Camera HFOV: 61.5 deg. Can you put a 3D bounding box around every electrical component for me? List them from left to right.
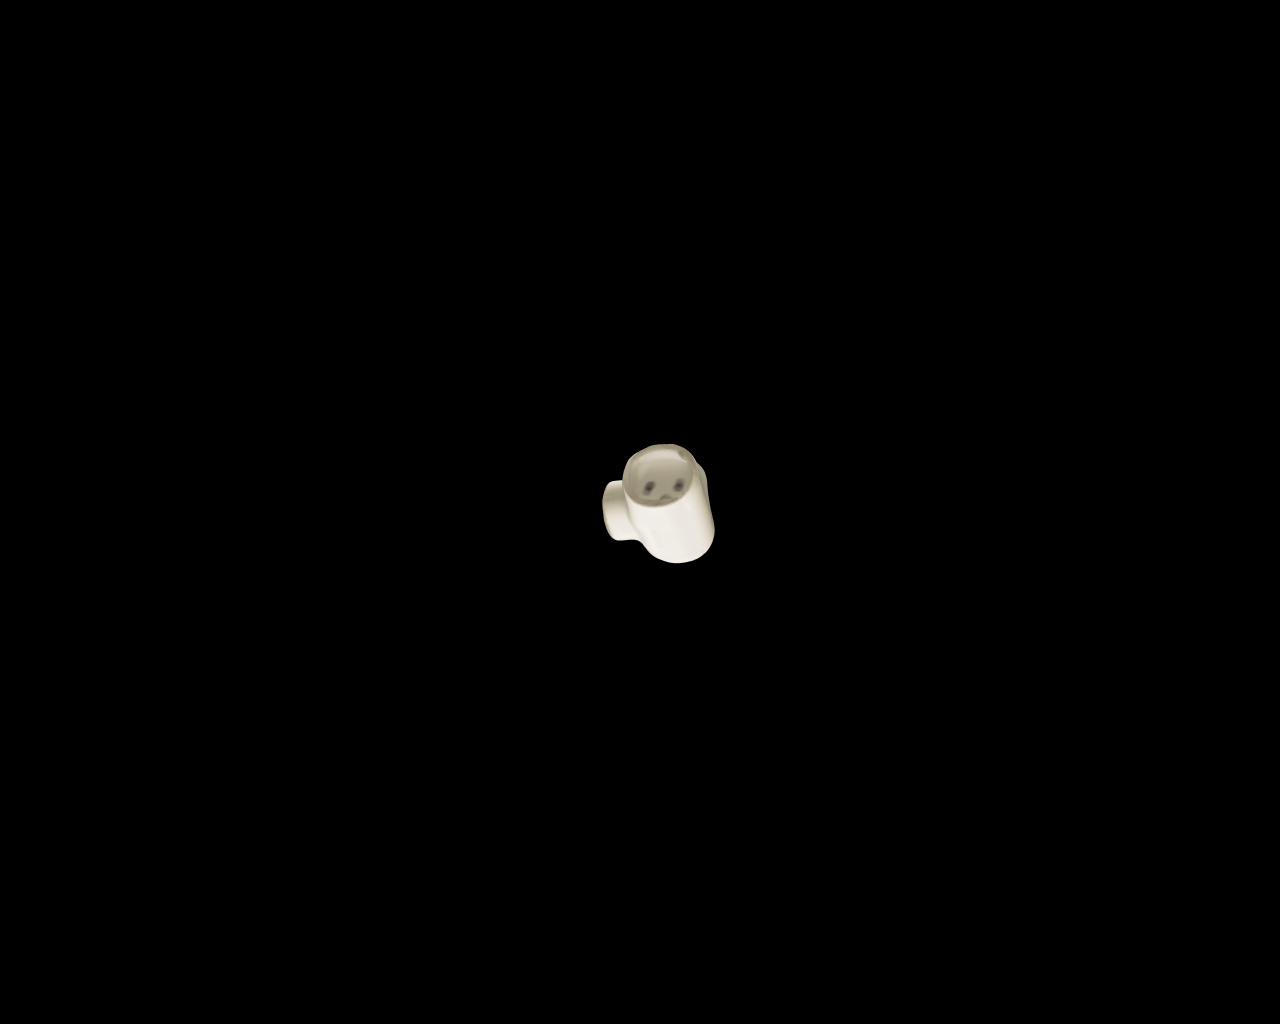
[{"bbox_3d":[0.001,-0.003,0.650,0.079,0.043,0.077,-5,-28,10],"label":"electrical component"}]
